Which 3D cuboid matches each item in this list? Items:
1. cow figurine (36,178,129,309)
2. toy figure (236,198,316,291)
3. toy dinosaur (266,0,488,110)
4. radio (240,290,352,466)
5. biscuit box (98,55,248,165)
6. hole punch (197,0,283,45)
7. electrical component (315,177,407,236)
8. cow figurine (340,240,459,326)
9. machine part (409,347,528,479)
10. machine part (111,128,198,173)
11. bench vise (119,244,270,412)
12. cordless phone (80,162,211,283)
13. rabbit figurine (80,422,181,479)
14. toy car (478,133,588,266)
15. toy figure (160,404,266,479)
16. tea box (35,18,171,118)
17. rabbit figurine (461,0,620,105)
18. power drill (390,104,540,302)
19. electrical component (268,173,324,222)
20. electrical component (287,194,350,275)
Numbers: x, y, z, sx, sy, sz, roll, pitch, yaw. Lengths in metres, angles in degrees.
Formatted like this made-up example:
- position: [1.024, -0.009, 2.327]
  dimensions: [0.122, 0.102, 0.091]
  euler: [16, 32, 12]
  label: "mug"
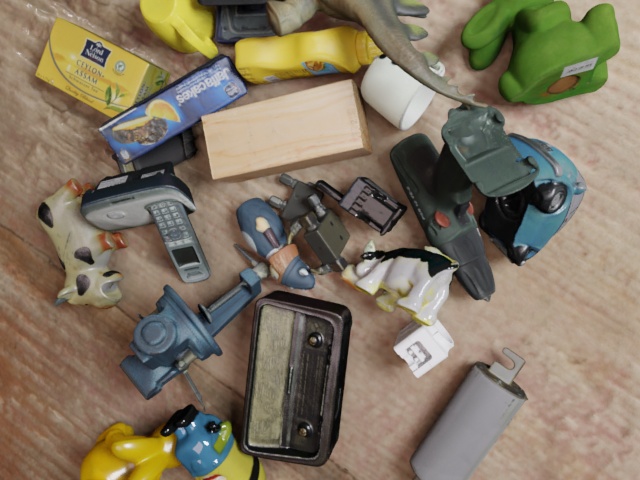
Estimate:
- position: [-0.368, 0.019, 0.827]
  dimensions: [0.127, 0.085, 0.195]
  euler: [-30, 90, 8]
  label: "cow figurine"
- position: [-0.062, 0.012, 0.756]
  dimensions: [0.058, 0.064, 0.154]
  euler: [-40, 74, 22]
  label: "toy figure"
- position: [0.029, -0.316, 0.631]
  dimensions: [0.199, 0.105, 0.471]
  euler: [-15, 66, -16]
  label: "toy dinosaur"
- position: [-0.032, 0.195, 0.765]
  dimensions: [0.131, 0.073, 0.229]
  euler: [8, 97, 13]
  label: "radio"
- position: [-0.201, -0.183, 0.747]
  dimensions: [0.203, 0.063, 0.059]
  euler: [-32, 114, -3]
  label: "biscuit box"
- position: [-0.097, -0.335, 0.741]
  dimensions: [0.142, 0.092, 0.116]
  euler: [3, 64, 15]
  label: "hole punch"
- position: [0.056, -0.058, 0.725]
  dimensions: [0.119, 0.075, 0.047]
  euler: [39, 103, 11]
  label: "electrical component"
- position: [0.097, 0.041, 0.700]
  dimensions: [0.168, 0.068, 0.098]
  euler: [20, 74, 53]
  label: "cow figurine"
- position: [0.195, 0.251, 0.713]
  dimensions: [0.079, 0.079, 0.243]
  euler: [33, 100, 9]
  label: "machine part"
- position: [-0.248, -0.123, 0.811]
  dimensions: [0.139, 0.039, 0.084]
  euler: [-23, 81, 16]
  label: "machine part"
- position: [-0.167, 0.120, 0.758]
  dimensions: [0.240, 0.223, 0.129]
  euler: [-39, 66, -18]
  label: "bench vise"
- position: [-0.244, -0.010, 0.787]
  dimensions: [0.147, 0.089, 0.184]
  euler: [-13, 118, 5]
  label: "cordless phone"
- position: [-0.264, 0.319, 0.806]
  dimensions: [0.173, 0.162, 0.122]
  euler: [-23, 77, -3]
  label: "rabbit figurine"
- position: [0.267, -0.050, 0.654]
  dimensions: [0.103, 0.109, 0.161]
  euler: [-13, 130, -17]
  label: "toy car"
- position: [-0.146, 0.312, 0.776]
  dimensions: [0.082, 0.089, 0.180]
  euler: [-21, 108, 46]
  label: "toy figure"
- position: [-0.324, -0.247, 0.803]
  dimensions: [0.170, 0.068, 0.098]
  euler: [27, 101, 11]
  label: "tea box"
- position: [0.258, -0.254, 0.656]
  dimensions: [0.159, 0.121, 0.170]
  euler: [-18, 72, 21]
  label: "rabbit figurine"
- position: [0.174, -0.048, 0.637]
  dimensions: [0.086, 0.207, 0.232]
  euler: [-26, 75, -8]
  label: "power drill"
- position: [-0.024, -0.052, 0.768]
  dimensions: [0.094, 0.021, 0.063]
  euler: [28, 100, 4]
  label: "electrical component"
- position: [-0.001, -0.002, 0.730]
  dimensions: [0.045, 0.078, 0.102]
  euler: [-23, 118, 33]
  label: "electrical component"
